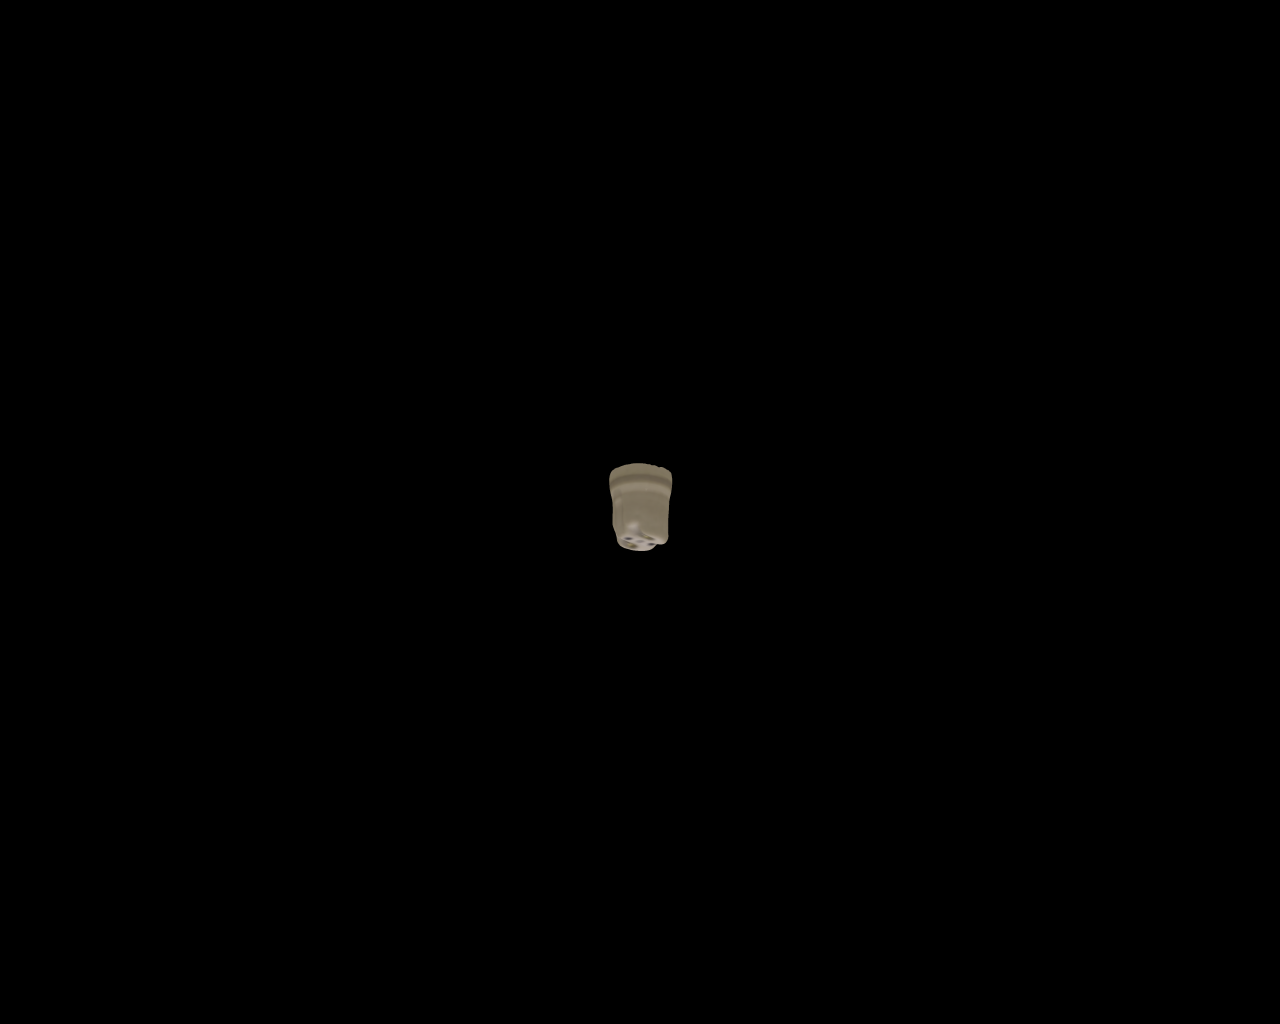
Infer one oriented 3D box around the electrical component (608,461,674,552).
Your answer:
[{"bbox_3d":[0.001,-0.003,0.650,0.040,0.046,0.040,0,-20,0],"label":"electrical component"}]
